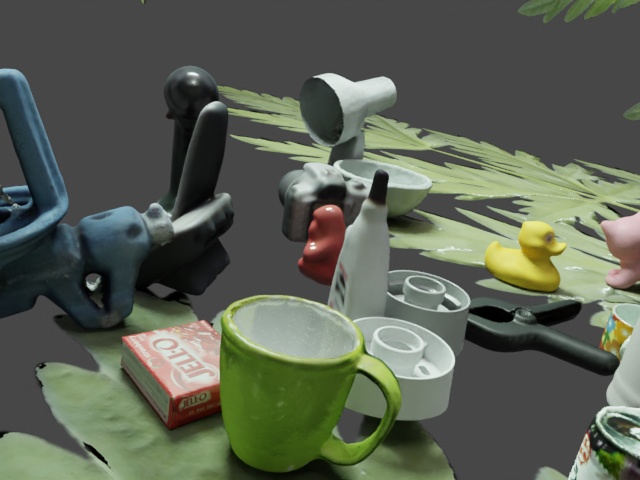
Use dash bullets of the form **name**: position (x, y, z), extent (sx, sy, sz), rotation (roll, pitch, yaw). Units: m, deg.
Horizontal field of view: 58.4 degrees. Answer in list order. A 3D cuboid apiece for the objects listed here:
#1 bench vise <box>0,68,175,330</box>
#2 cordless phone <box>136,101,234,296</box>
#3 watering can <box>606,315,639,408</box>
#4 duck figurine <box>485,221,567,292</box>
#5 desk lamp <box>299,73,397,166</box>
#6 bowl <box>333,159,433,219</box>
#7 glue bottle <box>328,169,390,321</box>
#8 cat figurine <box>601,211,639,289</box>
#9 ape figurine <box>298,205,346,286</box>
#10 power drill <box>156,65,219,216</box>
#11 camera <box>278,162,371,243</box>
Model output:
- **bench vise**: position (-0.231, -0.036, 0.465), extent (0.121, 0.220, 0.208), rotation (26, 25, 38)
- **cordless phone**: position (-0.139, -0.049, 0.598), extent (0.094, 0.185, 0.147), rotation (11, 20, 1)
- **watering can**: position (0.326, 0.071, 0.491), extent (0.101, 0.194, 0.173), rotation (9, 20, -4)
- **duck figurine**: position (0.282, 0.015, 0.780), extent (0.104, 0.086, 0.078), rotation (17, 21, 17)
- **desk lamp**: position (0.058, -0.194, 1.047), extent (0.204, 0.213, 0.117), rotation (-8, 27, -41)
- **bowl**: position (0.099, -0.080, 0.961), extent (0.167, 0.075, 0.167), rotation (9, 20, -3)
- **glue bottle**: position (0.039, 0.020, 0.515), extent (0.037, 0.173, 0.078), rotation (4, 21, -17)
- **cat figurine**: position (0.463, 0.016, 0.820), extent (0.127, 0.118, 0.067), rotation (21, 23, 27)
- **ape figurine**: position (0.006, 0.002, 0.667), extent (0.076, 0.092, 0.078), rotation (21, 22, 27)
- **power drill**: position (-0.173, -0.125, 0.753), extent (0.076, 0.208, 0.229), rotation (4, 21, -15)
- **camera**: position (0.005, -0.064, 0.834), extent (0.143, 0.101, 0.136), rotation (1, 22, -25)
